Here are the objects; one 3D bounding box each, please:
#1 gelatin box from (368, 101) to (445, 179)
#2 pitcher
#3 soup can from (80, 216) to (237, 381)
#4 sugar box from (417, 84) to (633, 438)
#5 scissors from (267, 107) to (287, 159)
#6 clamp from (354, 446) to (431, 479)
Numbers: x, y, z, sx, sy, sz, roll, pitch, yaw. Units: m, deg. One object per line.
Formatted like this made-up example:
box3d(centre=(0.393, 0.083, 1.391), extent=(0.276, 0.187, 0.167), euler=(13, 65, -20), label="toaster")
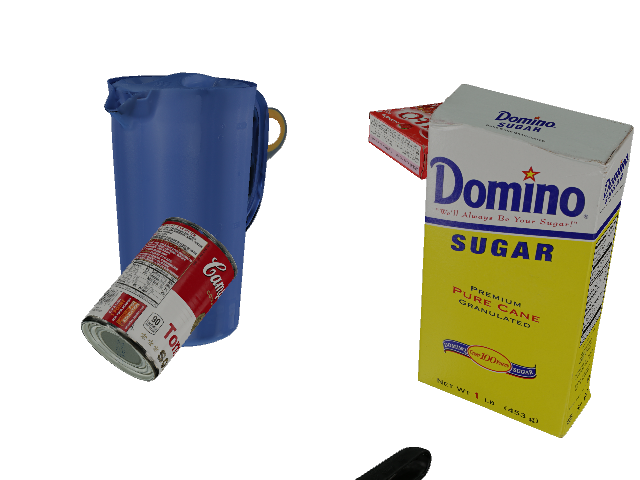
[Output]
box3d(centre=(0.090, -0.081, 0.841), extent=(0.073, 0.030, 0.089), euler=(-10, 27, -23), label="gelatin box")
box3d(centre=(-0.120, -0.033, 0.990), extent=(0.149, 0.243, 0.145), euler=(0, 14, -6), label="pitcher")
box3d(centre=(-0.116, 0.042, 0.772), extent=(0.068, 0.102, 0.068), euler=(27, -29, 17), label="soup can")
box3d(centre=(0.101, 0.014, 0.558), extent=(0.093, 0.176, 0.048), euler=(19, 42, 27), label="sugar box")
box3d(centre=(-0.073, -0.069, 1.220), extent=(0.096, 0.202, 0.016), euler=(-11, -7, -14), label="scissors")
box3d(centre=(-0.014, 0.188, 0.646), extent=(0.210, 0.036, 0.164), euler=(-4, 28, 4), label="clamp")
